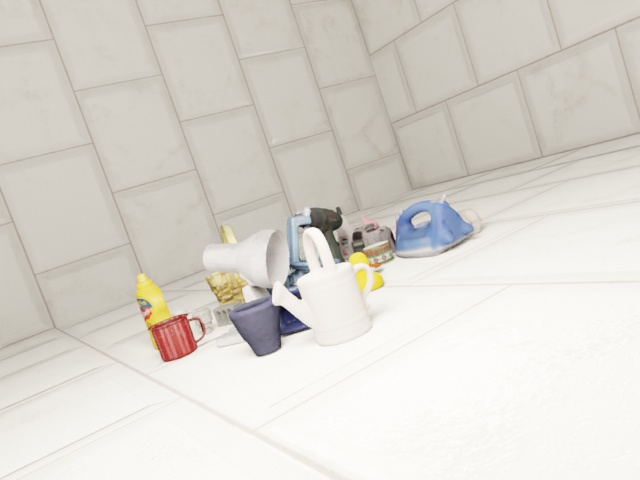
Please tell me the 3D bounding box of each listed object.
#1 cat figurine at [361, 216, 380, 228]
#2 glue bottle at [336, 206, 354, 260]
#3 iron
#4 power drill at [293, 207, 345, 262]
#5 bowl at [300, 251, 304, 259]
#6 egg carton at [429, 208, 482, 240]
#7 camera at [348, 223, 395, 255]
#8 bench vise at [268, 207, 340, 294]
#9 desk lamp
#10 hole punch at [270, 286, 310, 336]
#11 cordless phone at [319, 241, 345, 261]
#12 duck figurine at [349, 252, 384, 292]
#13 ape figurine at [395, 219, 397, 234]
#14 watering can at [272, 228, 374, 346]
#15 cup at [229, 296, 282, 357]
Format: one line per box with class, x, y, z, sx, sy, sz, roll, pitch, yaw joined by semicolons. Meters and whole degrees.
cat figurine;0.164;-0.026;1.854;0.067;0.118;0.128;-18;6;4
glue bottle;0.082;-0.024;1.826;0.078;0.173;0.037;-14;8;41
iron;0.262;-0.035;1.484;0.119;0.141;0.257;-23;7;-34
power drill;0.014;0.006;1.568;0.075;0.208;0.230;-16;6;25
bowl;-0.088;0.092;1.769;0.167;0.075;0.167;-19;5;2
egg carton;0.359;-0.036;1.550;0.107;0.069;0.150;-23;7;-37
camera;0.172;-0.007;1.728;0.142;0.101;0.137;-13;8;44
bench vise;-0.048;0.048;1.297;0.208;0.220;0.121;-22;6;-30
desk lamp;-0.148;0.095;1.196;0.202;0.213;0.118;-17;6;22
hole punch;-0.046;0.131;1.145;0.108;0.091;0.101;-18;6;9
cordless phone;0.008;0.003;1.743;0.094;0.185;0.147;-19;6;-4
duck figurine;0.096;0.070;1.290;0.077;0.086;0.104;-20;6;-15
ape figurine;0.250;-0.024;1.682;0.076;0.092;0.077;-22;6;-31
watering can;0.006;0.075;0.972;0.173;0.194;0.100;-23;7;-37
cup;-0.109;0.159;1.050;0.091;0.095;0.117;-19;5;-2
